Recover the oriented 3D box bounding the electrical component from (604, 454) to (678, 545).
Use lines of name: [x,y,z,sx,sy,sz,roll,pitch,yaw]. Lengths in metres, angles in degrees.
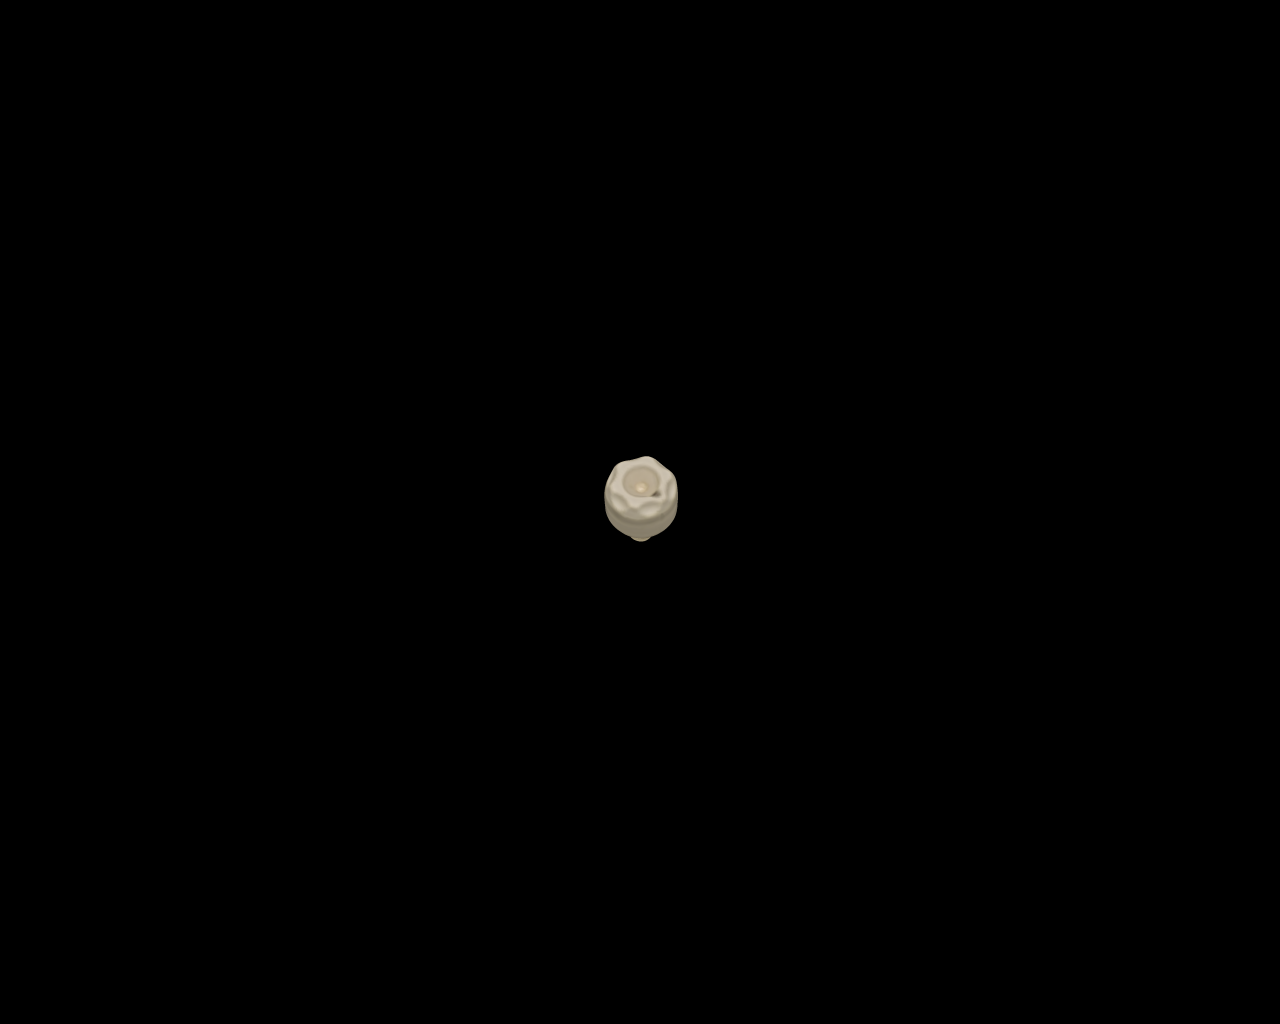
electrical component: [0.001,-0.003,0.650,0.043,0.043,0.062,0,-32,0]
